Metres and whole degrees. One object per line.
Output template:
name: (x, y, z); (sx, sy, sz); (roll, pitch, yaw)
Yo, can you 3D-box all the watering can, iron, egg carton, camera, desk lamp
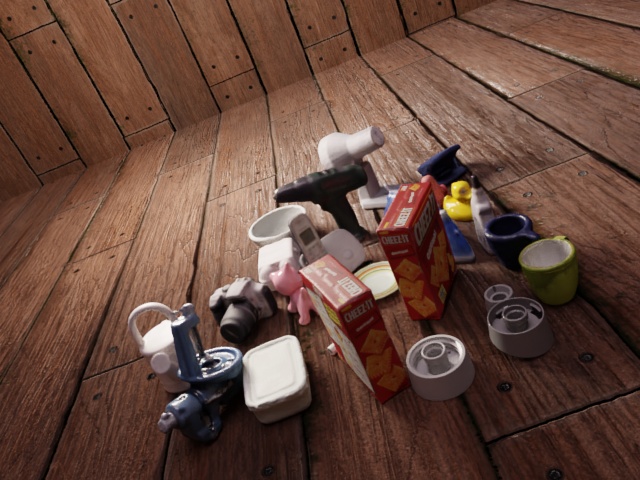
watering can: (-0.312, 0.212, 1.162); (0.101, 0.194, 0.172); (-36, 31, -22)
iron: (0.231, -0.045, 1.259); (0.119, 0.142, 0.257); (-34, 30, -20)
egg carton: (-0.097, 0.057, 1.403); (0.107, 0.069, 0.150); (-20, 28, 5)
camera: (-0.187, 0.156, 1.266); (0.142, 0.101, 0.137); (-10, 31, 23)
desk lamp: (0.119, -0.197, 1.528); (0.202, 0.214, 0.118); (-2, 35, 35)

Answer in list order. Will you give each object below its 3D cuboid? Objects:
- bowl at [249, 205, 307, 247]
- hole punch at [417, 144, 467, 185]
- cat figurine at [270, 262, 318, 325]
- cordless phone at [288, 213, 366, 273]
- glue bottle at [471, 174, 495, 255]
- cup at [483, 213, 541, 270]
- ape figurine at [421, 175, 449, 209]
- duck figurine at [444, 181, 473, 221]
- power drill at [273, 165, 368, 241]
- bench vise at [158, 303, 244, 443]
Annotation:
bowl: (-0.102, -0.019, 1.533); (0.167, 0.075, 0.167); (-18, 29, 10)
hole punch: (0.316, -0.204, 1.523); (0.109, 0.091, 0.100); (-34, 30, -18)
cat figurine: (-0.054, 0.105, 1.237); (0.067, 0.118, 0.127); (-32, 29, -17)
cordless phone: (0.012, 0.005, 1.290); (0.148, 0.185, 0.093); (-38, 32, -25)
glue bottle: (0.333, -0.057, 1.171); (0.037, 0.173, 0.078); (-21, 28, 5)
cup: (0.380, 0.012, 1.102); (0.092, 0.095, 0.117); (-35, 30, -21)
ape figurine: (0.275, -0.119, 1.407); (0.077, 0.092, 0.076); (-18, 29, 10)
duck figurine: (0.330, -0.098, 1.336); (0.078, 0.086, 0.104); (-39, 32, -27)
power drill: (0.023, -0.078, 1.399); (0.230, 0.209, 0.075); (-28, 29, -8)
bench vise: (-0.215, 0.236, 1.022); (0.121, 0.220, 0.207); (-12, 30, 20)
